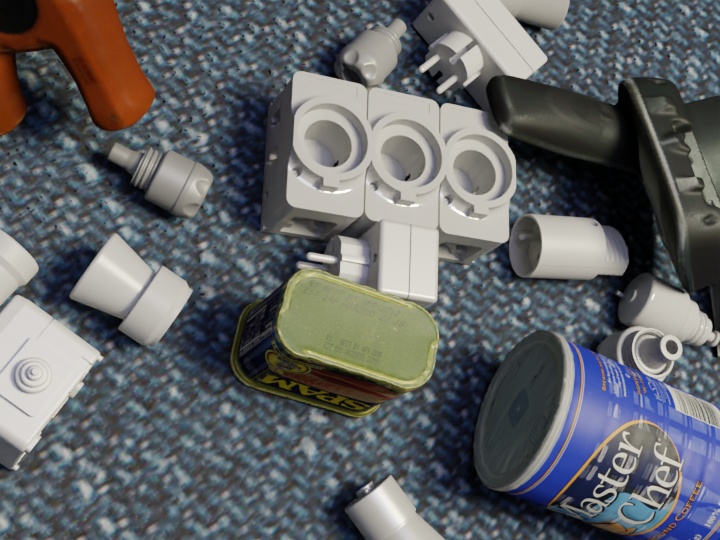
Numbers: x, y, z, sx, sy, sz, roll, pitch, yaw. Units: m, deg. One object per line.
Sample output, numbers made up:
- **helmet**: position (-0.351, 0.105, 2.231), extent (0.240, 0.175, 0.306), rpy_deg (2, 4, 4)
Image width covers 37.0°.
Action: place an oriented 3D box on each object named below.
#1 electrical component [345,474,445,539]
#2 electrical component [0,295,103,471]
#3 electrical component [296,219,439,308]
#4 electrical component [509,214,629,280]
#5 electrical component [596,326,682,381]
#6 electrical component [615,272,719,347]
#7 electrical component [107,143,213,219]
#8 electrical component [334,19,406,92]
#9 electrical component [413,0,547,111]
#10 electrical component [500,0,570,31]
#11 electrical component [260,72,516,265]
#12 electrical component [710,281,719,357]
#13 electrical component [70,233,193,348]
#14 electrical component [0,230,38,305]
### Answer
- **electrical component**: position (0.022, 0.155, 0.636), extent (0.044, 0.044, 0.065), rpy_deg (-34, 84, -28)
- **electrical component**: position (-0.179, 0.056, 0.550), extent (0.061, 0.096, 0.061), rpy_deg (38, 63, -7)
- **electrical component**: position (0.000, 0.000, 0.660), extent (0.077, 0.066, 0.047), rpy_deg (9, 71, -20)
- **electrical component**: position (0.149, -0.015, 0.740), extent (0.081, 0.043, 0.043), rpy_deg (2, 73, -22)
- **electrical component**: position (0.191, 0.058, 0.724), extent (0.043, 0.062, 0.043), rpy_deg (7, 71, -21)
- **electrical component**: position (0.219, 0.033, 0.757), extent (0.078, 0.040, 0.040), rpy_deg (26, 66, -14)
- **electrical component**: position (-0.121, -0.057, 0.644), extent (0.061, 0.035, 0.035), rpy_deg (27, 65, -11)
- **electrical component**: position (0.011, -0.148, 0.729), extent (0.035, 0.035, 0.061), rpy_deg (42, 60, -6)
- **electrical component**: position (0.071, -0.150, 0.747), extent (0.076, 0.047, 0.083), rpy_deg (-41, 92, -28)
- **electrical component**: position (0.114, -0.199, 0.785), extent (0.065, 0.044, 0.044), rpy_deg (0, 74, -18)
- **electrical component**: position (0.019, -0.064, 0.690), extent (0.150, 0.062, 0.089), rpy_deg (9, 71, -20)
- **electrical component**: position (0.294, -0.003, 0.779), extent (0.079, 0.063, 0.121), rpy_deg (-7, 72, 17)
- **electrical component**: position (-0.130, 0.012, 0.613), extent (0.055, 0.045, 0.045), rpy_deg (35, 64, -10)
- **electrical component**: position (-0.206, 0.004, 0.587), extent (0.040, 0.040, 0.046), rpy_deg (40, 68, -7)
